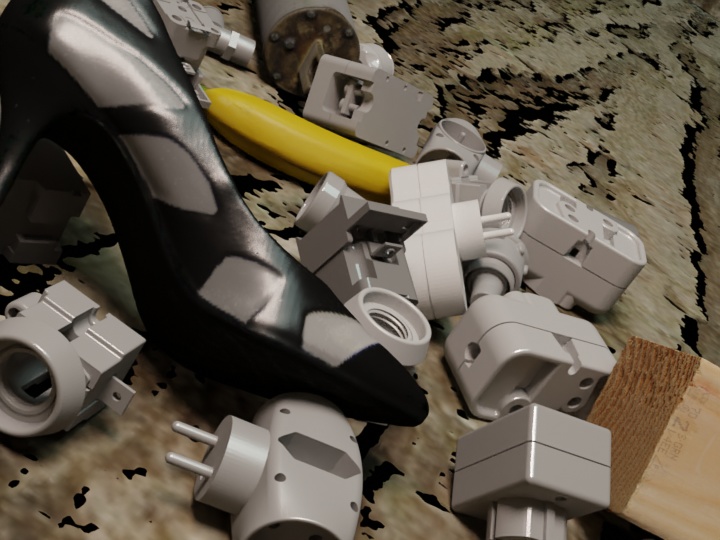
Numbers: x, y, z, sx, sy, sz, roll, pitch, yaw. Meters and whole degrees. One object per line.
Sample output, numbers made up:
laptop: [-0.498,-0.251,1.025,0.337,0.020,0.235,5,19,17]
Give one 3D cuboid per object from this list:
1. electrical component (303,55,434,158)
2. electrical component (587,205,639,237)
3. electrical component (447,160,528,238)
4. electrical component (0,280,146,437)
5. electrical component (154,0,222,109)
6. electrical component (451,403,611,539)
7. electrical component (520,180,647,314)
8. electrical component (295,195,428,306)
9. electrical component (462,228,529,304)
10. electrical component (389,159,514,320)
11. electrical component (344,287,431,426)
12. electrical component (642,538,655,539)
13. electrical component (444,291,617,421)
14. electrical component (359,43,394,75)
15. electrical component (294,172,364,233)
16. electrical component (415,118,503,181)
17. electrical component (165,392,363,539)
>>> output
electrical component: [0.004,-0.119,0.785,0.056,0.050,0.089,21,6,31]
electrical component: [0.176,-0.030,0.854,0.081,0.043,0.043,20,30,-23]
electrical component: [0.083,-0.042,0.750,0.055,0.066,0.048,10,13,34]
electrical component: [-0.124,0.038,0.432,0.066,0.048,0.055,35,20,5]
electrical component: [-0.125,-0.144,0.706,0.042,0.063,0.081,5,39,-41]
electrical component: [0.079,0.113,0.508,0.047,0.066,0.076,21,59,-21]
electrical component: [0.151,-0.013,0.784,0.095,0.059,0.053,30,28,-5]
electrical component: [0.000,0.000,0.591,0.042,0.081,0.063,8,55,-38]
electrical component: [0.084,0.005,0.703,0.048,0.048,0.062,30,34,-5]
electrical component: [0.059,-0.023,0.673,0.074,0.052,0.138,-9,33,7]
electrical component: [0.004,0.043,0.544,0.066,0.055,0.048,17,31,-27]
electrical component: [0.146,0.163,0.519,0.035,0.035,0.061,16,34,-29]
electrical component: [0.100,0.053,0.628,0.095,0.053,0.059,16,32,-30]
electrical component: [0.008,-0.169,0.906,0.043,0.043,0.062,40,27,14]
electrical component: [-0.011,-0.033,0.669,0.046,0.040,0.040,33,27,-10]
electrical component: [0.084,-0.077,0.833,0.079,0.044,0.077,31,27,-2]
electrical component: [-0.042,0.084,0.442,0.079,0.043,0.077,25,28,-15]
